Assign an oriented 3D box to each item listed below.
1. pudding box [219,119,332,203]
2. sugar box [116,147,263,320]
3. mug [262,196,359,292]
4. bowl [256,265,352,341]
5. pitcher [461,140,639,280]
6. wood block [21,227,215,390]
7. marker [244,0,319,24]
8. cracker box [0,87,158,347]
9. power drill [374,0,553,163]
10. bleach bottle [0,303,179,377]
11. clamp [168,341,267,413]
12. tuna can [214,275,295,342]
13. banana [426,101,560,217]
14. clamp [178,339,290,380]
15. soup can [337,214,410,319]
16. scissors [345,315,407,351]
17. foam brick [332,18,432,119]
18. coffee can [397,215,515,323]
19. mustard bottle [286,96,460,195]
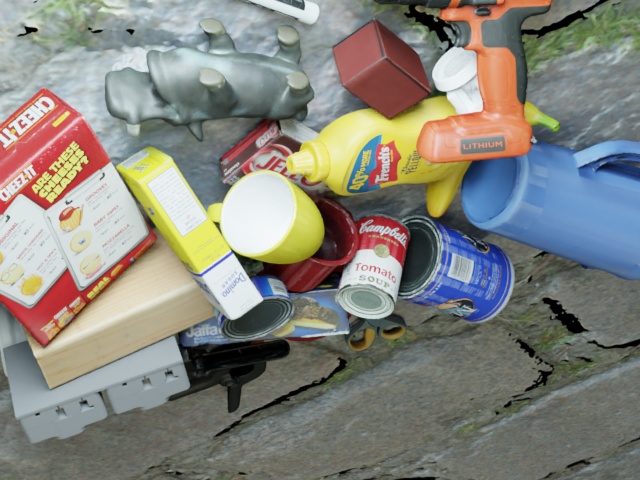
[{"bbox_3d":[-0.034,-0.077,1.109,0.090,0.039,0.113,-36,141,31],"label":"pudding box"},{"bbox_3d":[-0.130,-0.006,1.061,0.048,0.093,0.176,-34,114,-13],"label":"sugar box"},{"bbox_3d":[-0.008,0.001,1.208,0.117,0.093,0.082,-36,172,-42],"label":"mug"},{"bbox_3d":[-0.015,0.082,1.347,0.162,0.055,0.162,-9,148,-6],"label":"bowl"},{"bbox_3d":[0.288,-0.047,1.199,0.242,0.149,0.145,13,-179,-31],"label":"pitcher"},{"bbox_3d":[-0.220,0.067,1.164,0.206,0.091,0.090,-23,152,-15],"label":"wood block"},{"bbox_3d":[-0.054,-0.211,0.915,0.120,0.020,0.020,12,139,-34],"label":"marker"},{"bbox_3d":[-0.265,-0.017,1.023,0.164,0.072,0.213,-45,150,-15],"label":"cracker box"},{"bbox_3d":[0.126,-0.164,0.945,0.184,0.057,0.188,-4,115,-9],"label":"power drill"},{"bbox_3d":[-0.257,0.105,1.288,0.250,0.068,0.103,-7,145,-14],"label":"bleach bottle"},{"bbox_3d":[-0.123,0.191,1.487,0.172,0.039,0.120,-35,143,30],"label":"clamp"},{"bbox_3d":[-0.073,0.075,1.178,0.086,0.034,0.086,-18,150,-11],"label":"tuna can"},{"bbox_3d":[0.164,-0.096,1.129,0.037,0.069,0.198,-11,161,-40],"label":"banana"},{"bbox_3d":[-0.149,0.159,1.384,0.164,0.036,0.210,1,164,-32],"label":"clamp"},{"bbox_3d":[0.061,0.030,1.213,0.068,0.102,0.068,10,145,7],"label":"soup can"},{"bbox_3d":[0.087,0.097,1.438,0.096,0.016,0.202,-5,149,-17],"label":"scissors"},{"bbox_3d":[0.058,-0.160,1.004,0.051,0.053,0.078,-32,142,26],"label":"foam brick"},{"bbox_3d":[0.153,0.037,1.293,0.140,0.103,0.103,19,135,-40],"label":"coffee can"},{"bbox_3d":[0.054,-0.090,1.068,0.191,0.058,0.096,-12,143,-27],"label":"mustard bottle"}]
